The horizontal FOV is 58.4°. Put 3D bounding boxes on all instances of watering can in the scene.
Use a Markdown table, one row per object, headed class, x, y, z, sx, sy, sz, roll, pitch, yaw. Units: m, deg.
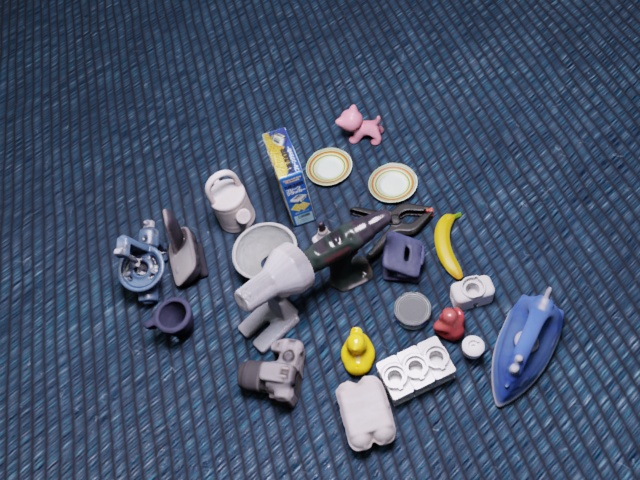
| class | x | y | z | sx | sy | sz | roll | pitch | yaw |
| --- | --- | --- | --- | --- | --- | --- | --- | --- | --- |
| watering can | -0.232 | -0.106 | 1.484 | 0.172 | 0.194 | 0.101 | 26 | 66 | 23 |

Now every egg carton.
| class | x | y | z | sx | sy | sz | roll | pitch | yaw |
| --- | --- | --- | --- | --- | --- | --- | --- | --- | --- |
| egg carton | 0.098 | 0.367 | 1.218 | 0.107 | 0.069 | 0.150 | -17 | 58 | -1 |

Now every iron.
| class | x | y | z | sx | sy | sz | roll | pitch | yaw |
| --- | --- | --- | --- | --- | --- | --- | --- | --- | --- |
| iron | 0.433 | 0.222 | 1.208 | 0.118 | 0.142 | 0.258 | 23 | 65 | 21 |

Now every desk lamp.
| class | x | y | z | sx | sy | sz | roll | pitch | yaw |
| --- | --- | --- | --- | --- | --- | --- | --- | --- | --- |
| desk lamp | -0.106 | 0.130 | 1.309 | 0.117 | 0.214 | 0.203 | 38 | 72 | 27 |

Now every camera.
| class | x | y | z | sx | sy | sz | roll | pitch | yaw |
| --- | --- | --- | --- | --- | --- | --- | --- | --- | --- |
| camera | -0.111 | 0.290 | 1.280 | 0.136 | 0.101 | 0.143 | 4 | 60 | 12 |

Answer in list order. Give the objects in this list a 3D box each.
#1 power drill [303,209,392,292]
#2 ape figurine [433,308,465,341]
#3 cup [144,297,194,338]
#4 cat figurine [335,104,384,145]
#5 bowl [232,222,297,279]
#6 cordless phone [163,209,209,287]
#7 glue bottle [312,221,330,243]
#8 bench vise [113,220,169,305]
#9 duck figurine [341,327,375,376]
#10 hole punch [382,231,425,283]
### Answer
| class | x | y | z | sx | sy | sz | roll | pitch | yaw |
| --- | --- | --- | --- | --- | --- | --- | --- | --- | --- |
| power drill | 0.068 | 0.031 | 1.344 | 0.230 | 0.209 | 0.075 | -25 | 58 | -6 |
| ape figurine | 0.291 | 0.182 | 1.285 | 0.078 | 0.092 | 0.076 | -16 | 58 | -1 |
| cup | -0.352 | 0.202 | 1.376 | 0.118 | 0.095 | 0.091 | -20 | 58 | -3 |
| cat figurine | 0.111 | -0.329 | 1.609 | 0.127 | 0.118 | 0.067 | 3 | 60 | 11 |
| bowl | -0.133 | 0.042 | 1.449 | 0.167 | 0.075 | 0.167 | -4 | 59 | 7 |
| cordless phone | -0.355 | 0.018 | 1.434 | 0.094 | 0.185 | 0.147 | -22 | 58 | -4 |
| glue bottle | 0.013 | 0.005 | 1.390 | 0.078 | 0.173 | 0.037 | -28 | 59 | -8 |
| bench vise | -0.458 | 0.032 | 1.422 | 0.121 | 0.220 | 0.207 | -21 | 58 | -3 |
| duck figurine | 0.083 | 0.246 | 1.284 | 0.077 | 0.086 | 0.104 | -2 | 59 | 8 |
| hole punch | 0.202 | 0.039 | 1.387 | 0.101 | 0.091 | 0.108 | 5 | 60 | 12 |
